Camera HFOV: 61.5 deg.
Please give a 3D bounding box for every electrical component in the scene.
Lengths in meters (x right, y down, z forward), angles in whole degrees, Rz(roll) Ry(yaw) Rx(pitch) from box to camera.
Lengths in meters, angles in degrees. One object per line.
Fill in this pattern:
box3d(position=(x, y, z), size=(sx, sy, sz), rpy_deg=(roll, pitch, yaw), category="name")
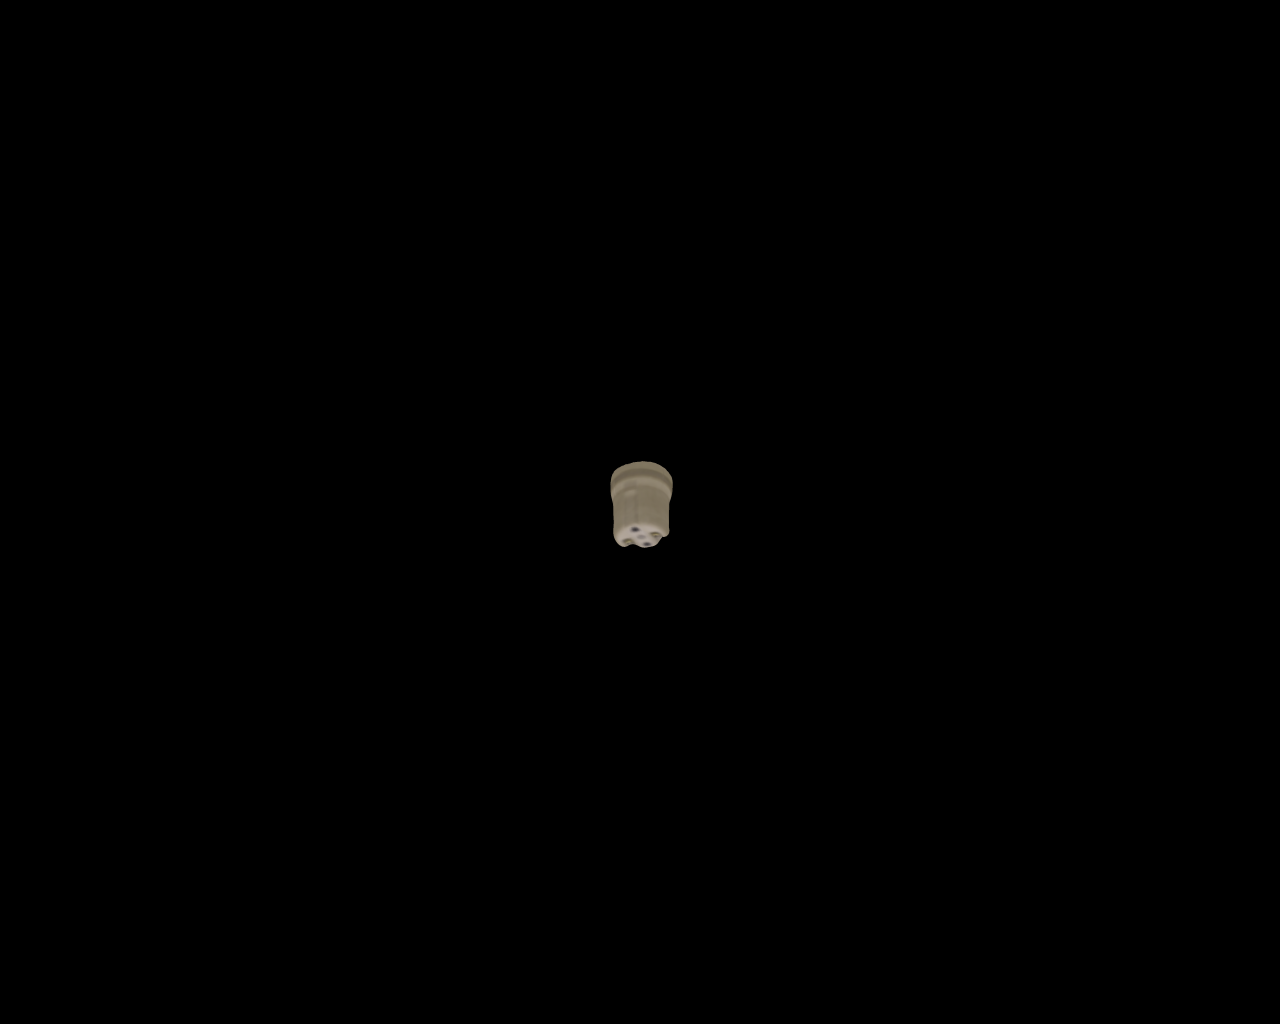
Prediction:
box3d(position=(0.001, -0.003, 0.650), size=(0.040, 0.046, 0.040), rpy_deg=(0, -38, 0), category="electrical component")
